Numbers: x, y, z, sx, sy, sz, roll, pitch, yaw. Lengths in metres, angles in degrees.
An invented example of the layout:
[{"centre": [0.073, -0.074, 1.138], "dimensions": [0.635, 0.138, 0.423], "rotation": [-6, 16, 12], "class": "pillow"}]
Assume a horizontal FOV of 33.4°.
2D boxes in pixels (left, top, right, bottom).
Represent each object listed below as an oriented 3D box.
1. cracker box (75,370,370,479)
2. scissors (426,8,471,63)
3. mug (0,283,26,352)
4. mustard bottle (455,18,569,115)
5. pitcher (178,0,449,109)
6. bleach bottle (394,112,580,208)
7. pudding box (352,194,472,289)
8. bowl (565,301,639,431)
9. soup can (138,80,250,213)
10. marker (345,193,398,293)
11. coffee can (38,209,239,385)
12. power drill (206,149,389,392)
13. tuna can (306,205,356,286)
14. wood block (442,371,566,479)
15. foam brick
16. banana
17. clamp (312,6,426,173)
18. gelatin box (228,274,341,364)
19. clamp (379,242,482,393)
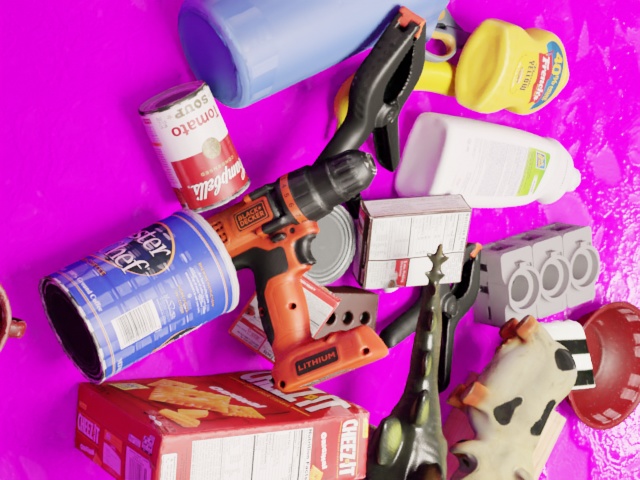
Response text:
[{"centre": [-0.088, 0.169, 0.955], "dimensions": [0.213, 0.164, 0.072], "rotation": [0, 99, -35], "class": "cracker box"}, {"centre": [0.151, -0.232, 1.154], "dimensions": [0.201, 0.016, 0.096], "rotation": [-16, 84, -49], "class": "scissors"}, {"centre": [-0.291, 0.059, 0.843], "dimensions": [0.117, 0.082, 0.093], "rotation": [11, 90, -36], "class": "mug"}, {"centre": [0.223, -0.186, 1.173], "dimensions": [0.191, 0.058, 0.096], "rotation": [-6, 117, -52], "class": "mustard bottle"}, {"centre": [-0.010, -0.228, 0.980], "dimensions": [0.242, 0.149, 0.145], "rotation": [-32, 153, -24], "class": "pitcher"}, {"centre": [0.201, -0.075, 1.188], "dimensions": [0.250, 0.068, 0.103], "rotation": [6, 106, -40], "class": "bleach bottle"}, {"centre": [0.094, 0.002, 1.091], "dimensions": [0.113, 0.039, 0.090], "rotation": [-5, 121, -16], "class": "pudding box"}, {"centre": [0.343, 0.151, 1.327], "dimensions": [0.161, 0.055, 0.162], "rotation": [-6, 100, -35], "class": "bowl"}, {"centre": [-0.113, -0.084, 0.959], "dimensions": [0.068, 0.069, 0.102], "rotation": [-34, 114, -27], "class": "soup can"}, {"centre": [0.054, 0.001, 1.120], "dimensions": [0.020, 0.020, 0.121], "rotation": [-37, 116, -26], "class": "marker"}, {"centre": [-0.156, 0.047, 0.926], "dimensions": [0.140, 0.103, 0.103], "rotation": [-29, 112, -29], "class": "coffee can"}, {"centre": [-0.006, 0.029, 0.960], "dimensions": [0.057, 0.185, 0.188], "rotation": [8, 58, -64], "class": "power drill"}, {"centre": [-0.007, 0.001, 1.068], "dimensions": [0.085, 0.034, 0.086], "rotation": [-6, 100, -35], "class": "tuna can"}, {"centre": [0.179, 0.265, 1.205], "dimensions": [0.090, 0.091, 0.206], "rotation": [37, 76, -32], "class": "wood block"}, {"centre": [0.014, 0.075, 1.082], "dimensions": [0.078, 0.051, 0.053], "rotation": [2, 96, -36], "class": "foam brick"}, {"centre": [0.083, -0.159, 1.110], "dimensions": [0.197, 0.037, 0.070], "rotation": [-22, 127, -30], "class": "banana"}, {"centre": [0.046, -0.119, 1.008], "dimensions": [0.164, 0.036, 0.210], "rotation": [-33, 152, -41], "class": "clamp"}, {"centre": [-0.034, 0.073, 1.026], "dimensions": [0.073, 0.030, 0.089], "rotation": [35, 97, 2], "class": "gelatin box"}, {"centre": [0.125, 0.072, 1.168], "dimensions": [0.120, 0.039, 0.171], "rotation": [32, 72, -45], "class": "clamp"}]
